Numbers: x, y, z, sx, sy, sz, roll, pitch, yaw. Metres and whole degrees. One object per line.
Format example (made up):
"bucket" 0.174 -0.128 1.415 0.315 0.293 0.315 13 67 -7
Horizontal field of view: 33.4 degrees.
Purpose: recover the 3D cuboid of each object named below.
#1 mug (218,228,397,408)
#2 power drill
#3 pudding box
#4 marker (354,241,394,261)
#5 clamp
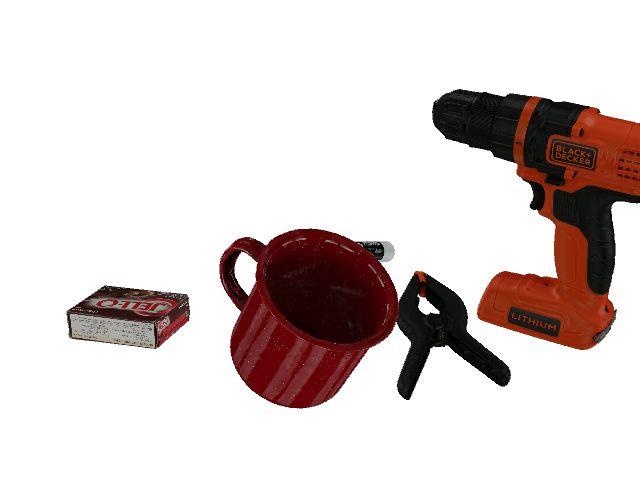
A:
"mug" -0.018 0.046 0.679 0.117 0.082 0.093 37 45 8
"power drill" 0.167 -0.018 0.819 0.185 0.188 0.057 17 34 26
"pudding box" -0.218 0.086 1.218 0.114 0.039 0.090 3 17 17
"marker" 0.020 0.010 0.929 0.020 0.020 0.120 0 0 43
"clamp" 0.138 0.102 1.162 0.120 0.171 0.039 3 -44 -6
